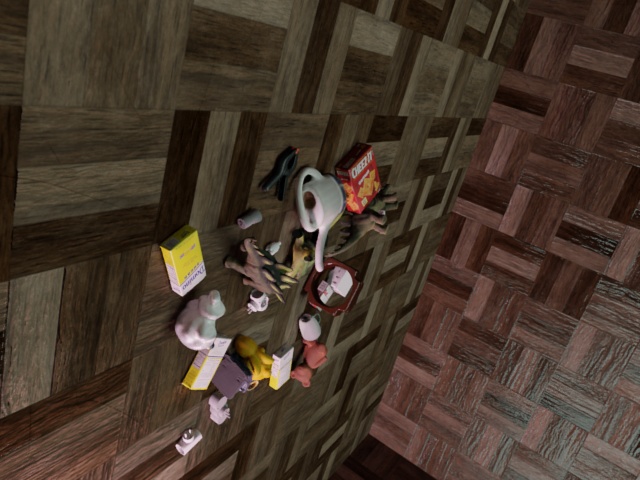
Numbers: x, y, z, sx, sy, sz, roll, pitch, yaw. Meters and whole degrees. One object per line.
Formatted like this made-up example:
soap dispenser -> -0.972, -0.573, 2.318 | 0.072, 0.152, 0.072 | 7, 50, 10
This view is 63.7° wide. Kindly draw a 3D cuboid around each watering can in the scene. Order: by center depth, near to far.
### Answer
watering can -> 0.005, -0.088, 1.746 | 0.228, 0.104, 0.343 | -33, 116, -48

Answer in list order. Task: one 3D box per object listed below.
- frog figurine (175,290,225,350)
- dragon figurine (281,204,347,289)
frog figurine -> -0.324, 0.217, 1.412 | 0.123, 0.140, 0.156 | 3, 134, -33
dragon figurine -> -0.037, 0.033, 1.888 | 0.417, 0.123, 0.237 | -43, 165, -35
